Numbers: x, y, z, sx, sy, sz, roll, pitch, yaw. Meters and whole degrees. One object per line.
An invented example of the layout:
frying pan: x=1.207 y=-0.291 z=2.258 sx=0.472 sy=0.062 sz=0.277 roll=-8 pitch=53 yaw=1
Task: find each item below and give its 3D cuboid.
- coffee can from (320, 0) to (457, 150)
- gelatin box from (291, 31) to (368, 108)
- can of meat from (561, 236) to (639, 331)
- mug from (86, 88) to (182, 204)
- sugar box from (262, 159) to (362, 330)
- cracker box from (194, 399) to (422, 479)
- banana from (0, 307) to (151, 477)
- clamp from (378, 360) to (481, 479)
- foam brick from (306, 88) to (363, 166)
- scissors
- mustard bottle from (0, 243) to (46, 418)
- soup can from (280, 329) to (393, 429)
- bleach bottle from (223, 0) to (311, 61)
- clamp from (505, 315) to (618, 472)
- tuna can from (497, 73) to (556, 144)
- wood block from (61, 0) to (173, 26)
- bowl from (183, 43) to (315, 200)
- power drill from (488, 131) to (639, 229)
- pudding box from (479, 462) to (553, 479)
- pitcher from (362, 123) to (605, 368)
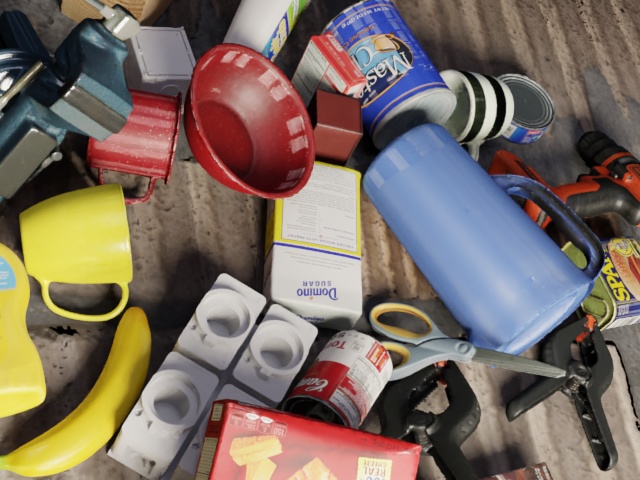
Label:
coffee can: x=0.073 y=-0.184 z=1.190 sx=0.102 sy=0.103 sz=0.140 roll=-16 pitch=65 yaw=-31
gelatin box: x=0.008 y=-0.171 z=1.161 sx=0.030 sy=0.089 sz=0.073 roll=-23 pitch=69 yaw=-33
can of meat: x=0.318 y=0.046 z=1.167 sx=0.083 sy=0.058 sz=0.102 roll=-6 pitch=60 yaw=-29
mug: x=-0.183 y=-0.093 z=1.037 sx=0.081 sy=0.093 sz=0.117 roll=8 pitch=90 yaw=-12
sugar box: x=-0.007 y=0.001 z=1.065 sx=0.093 sy=0.048 sz=0.176 roll=11 pitch=56 yaw=-13
cracker box: x=-0.025 y=0.245 z=0.826 sx=0.164 sy=0.072 sz=0.213 roll=16 pitch=76 yaw=-12
banana: x=-0.193 y=0.134 z=0.899 sx=0.069 sy=0.037 sz=0.197 roll=39 pitch=51 yaw=5
clamp: x=0.100 y=0.179 z=0.958 sx=0.165 sy=0.036 sz=0.209 roll=9 pitch=36 yaw=24
foam brick: x=0.008 y=-0.112 z=1.130 sx=0.051 sy=0.078 sz=0.053 roll=10 pitch=52 yaw=-16
scissors: x=0.118 y=0.116 z=1.000 sx=0.202 sy=0.016 sz=0.096 roll=25 pitch=61 yaw=36
mustard bottle: x=-0.292 y=0.055 z=0.896 sx=0.096 sy=0.058 sz=0.192 roll=-12 pitch=61 yaw=-12
soup can: x=0.017 y=0.136 z=0.961 sx=0.068 sy=0.069 sz=0.102 roll=36 pitch=43 yaw=3
bleach bottle: x=-0.075 y=-0.212 z=1.162 sx=0.068 sy=0.103 sz=0.250 roll=20 pitch=58 yaw=3
clamp: x=0.265 y=0.151 z=1.083 sx=0.120 sy=0.039 sz=0.171 roll=38 pitch=51 yaw=-1
tuna can: x=0.238 y=-0.158 z=1.287 sx=0.086 sy=0.034 sz=0.086 roll=11 pitch=54 yaw=-16
wood block: x=-0.189 y=-0.316 z=1.177 sx=0.090 sy=0.091 sz=0.205 roll=30 pitch=51 yaw=-2
bowl: x=-0.079 y=-0.107 z=1.038 sx=0.161 sy=0.055 sz=0.162 roll=24 pitch=55 yaw=-39
power drill: x=0.290 y=-0.068 z=1.215 sx=0.187 sy=0.057 sz=0.184 roll=-4 pitch=36 yaw=-19
pudding box: x=0.183 y=0.267 z=0.967 sx=0.089 sy=0.039 sz=0.113 roll=-7 pitch=61 yaw=-27
pitcher: x=0.162 y=-0.006 z=1.090 sx=0.149 sy=0.145 sz=0.243 roll=-7 pitch=55 yaw=-55
